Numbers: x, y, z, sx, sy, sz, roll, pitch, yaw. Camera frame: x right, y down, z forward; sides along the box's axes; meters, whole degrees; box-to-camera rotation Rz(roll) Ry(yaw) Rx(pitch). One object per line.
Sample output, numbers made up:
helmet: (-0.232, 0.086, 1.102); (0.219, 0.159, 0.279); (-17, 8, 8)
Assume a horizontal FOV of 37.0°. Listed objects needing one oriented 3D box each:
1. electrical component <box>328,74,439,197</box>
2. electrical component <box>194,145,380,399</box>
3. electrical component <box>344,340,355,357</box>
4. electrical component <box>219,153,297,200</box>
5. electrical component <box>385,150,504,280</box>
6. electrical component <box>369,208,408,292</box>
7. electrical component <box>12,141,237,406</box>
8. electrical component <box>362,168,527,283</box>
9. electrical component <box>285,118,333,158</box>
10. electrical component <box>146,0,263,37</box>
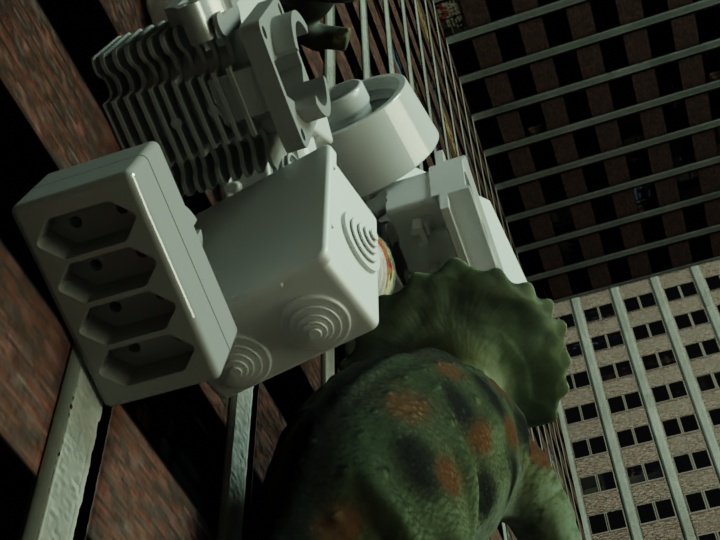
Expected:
electrical component: (-0.004, -0.101, 0.774); (0.108, 0.108, 0.060); (-84, 150, -61)
electrical component: (-0.038, 0.002, 0.486); (0.048, 0.100, 0.099); (52, 21, -31)
electrical component: (0.015, 0.072, 0.778); (0.045, 0.045, 0.055); (-12, 86, -79)
electrical component: (-0.045, -0.047, 0.606); (0.048, 0.062, 0.048); (-16, 90, -79)
electrical component: (0.063, -0.011, 0.762); (0.078, 0.063, 0.121); (-89, 160, -56)
electrical component: (0.000, 0.000, 0.765); (0.095, 0.059, 0.053); (58, 20, -54)
electrical component: (-0.082, -0.006, 0.411); (0.075, 0.047, 0.083); (-79, 152, -66)
electrical component: (0.059, -0.021, 0.917); (0.186, 0.060, 0.105); (17, 45, -51)
electrical component: (-0.046, -0.080, 0.681); (0.066, 0.047, 0.076); (16, 59, -76)
electrical component: (-0.073, -0.114, 0.595); (0.100, 0.048, 0.099); (-5, 80, -78)
